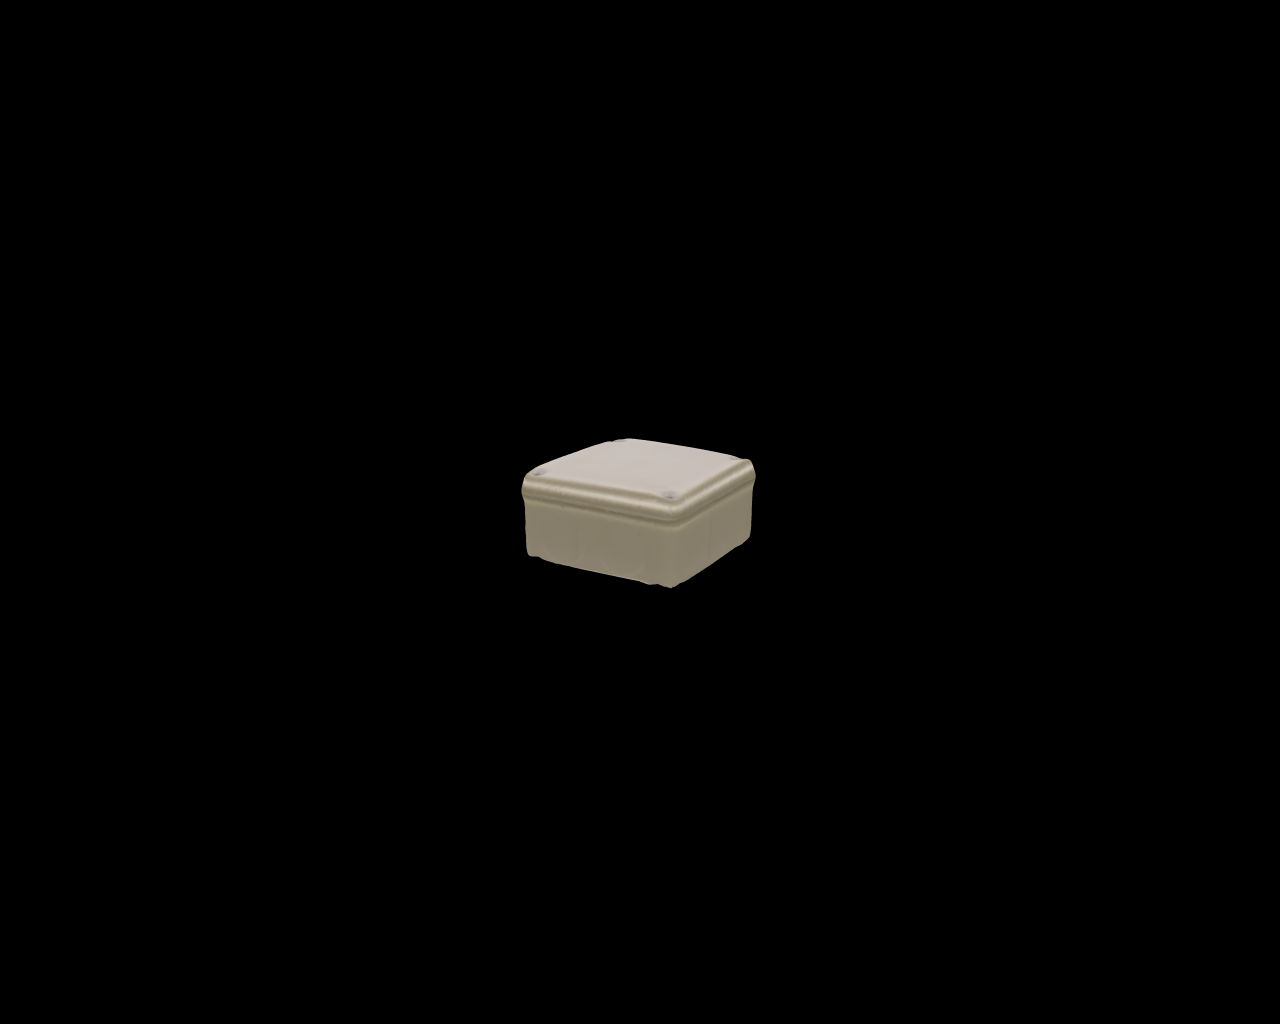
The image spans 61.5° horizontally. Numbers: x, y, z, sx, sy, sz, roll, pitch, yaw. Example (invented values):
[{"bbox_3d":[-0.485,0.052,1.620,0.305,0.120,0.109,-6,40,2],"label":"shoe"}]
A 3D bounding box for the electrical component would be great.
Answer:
[{"bbox_3d":[0.001,-0.003,0.650,0.109,0.056,0.109,11,21,30],"label":"electrical component"}]
